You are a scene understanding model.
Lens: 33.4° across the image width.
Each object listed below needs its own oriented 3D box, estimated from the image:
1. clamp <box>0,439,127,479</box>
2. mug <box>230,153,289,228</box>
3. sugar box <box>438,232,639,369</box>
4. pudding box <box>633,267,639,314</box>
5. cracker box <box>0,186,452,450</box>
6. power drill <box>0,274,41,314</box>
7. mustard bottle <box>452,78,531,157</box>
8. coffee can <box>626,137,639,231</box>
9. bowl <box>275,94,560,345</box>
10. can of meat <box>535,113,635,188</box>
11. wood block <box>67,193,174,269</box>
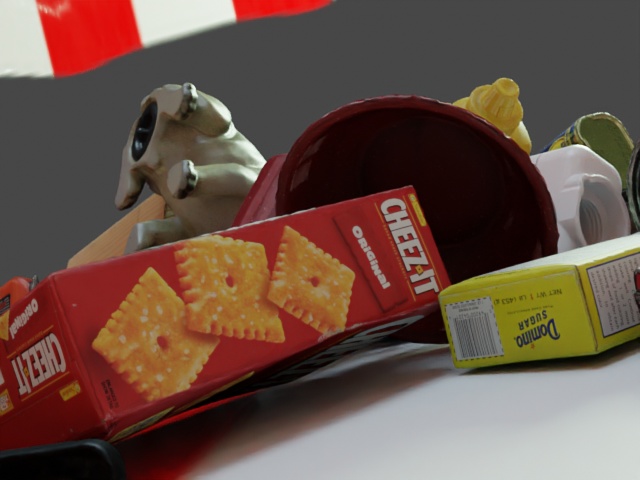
[{"bbox_3d":[-0.189,0.110,0.425,0.164,0.036,0.210,-13,1,-34],"label":"clamp"},{"bbox_3d":[-0.005,0.001,0.693,0.117,0.081,0.093,18,-21,21],"label":"mug"},{"bbox_3d":[0.154,0.021,0.534,0.175,0.048,0.094,-10,-3,-36],"label":"sugar box"},{"bbox_3d":[0.191,0.017,0.417,0.113,0.039,0.090,-16,1,1],"label":"pudding box"},{"bbox_3d":[-0.062,0.050,0.529,0.213,0.072,0.164,-14,-11,-42],"label":"cracker box"},{"bbox_3d":[-0.152,0.067,0.805,0.187,0.057,0.185,2,-15,-28],"label":"power drill"},{"bbox_3d":[0.108,-0.055,0.819,0.096,0.058,0.192,-9,-29,-21],"label":"mustard bottle"},{"bbox_3d":[0.275,-0.040,0.653,0.140,0.103,0.103,-14,1,-30],"label":"coffee can"},{"bbox_3d":[0.058,-0.020,0.615,0.162,0.162,0.055,-13,26,27],"label":"bowl"},{"bbox_3d":[0.207,-0.035,0.825,0.057,0.102,0.084,-13,-19,-35],"label":"can of meat"},{"bbox_3d":[-0.149,0.036,0.947,0.090,0.091,0.207,18,-29,-30],"label":"wood block"}]
